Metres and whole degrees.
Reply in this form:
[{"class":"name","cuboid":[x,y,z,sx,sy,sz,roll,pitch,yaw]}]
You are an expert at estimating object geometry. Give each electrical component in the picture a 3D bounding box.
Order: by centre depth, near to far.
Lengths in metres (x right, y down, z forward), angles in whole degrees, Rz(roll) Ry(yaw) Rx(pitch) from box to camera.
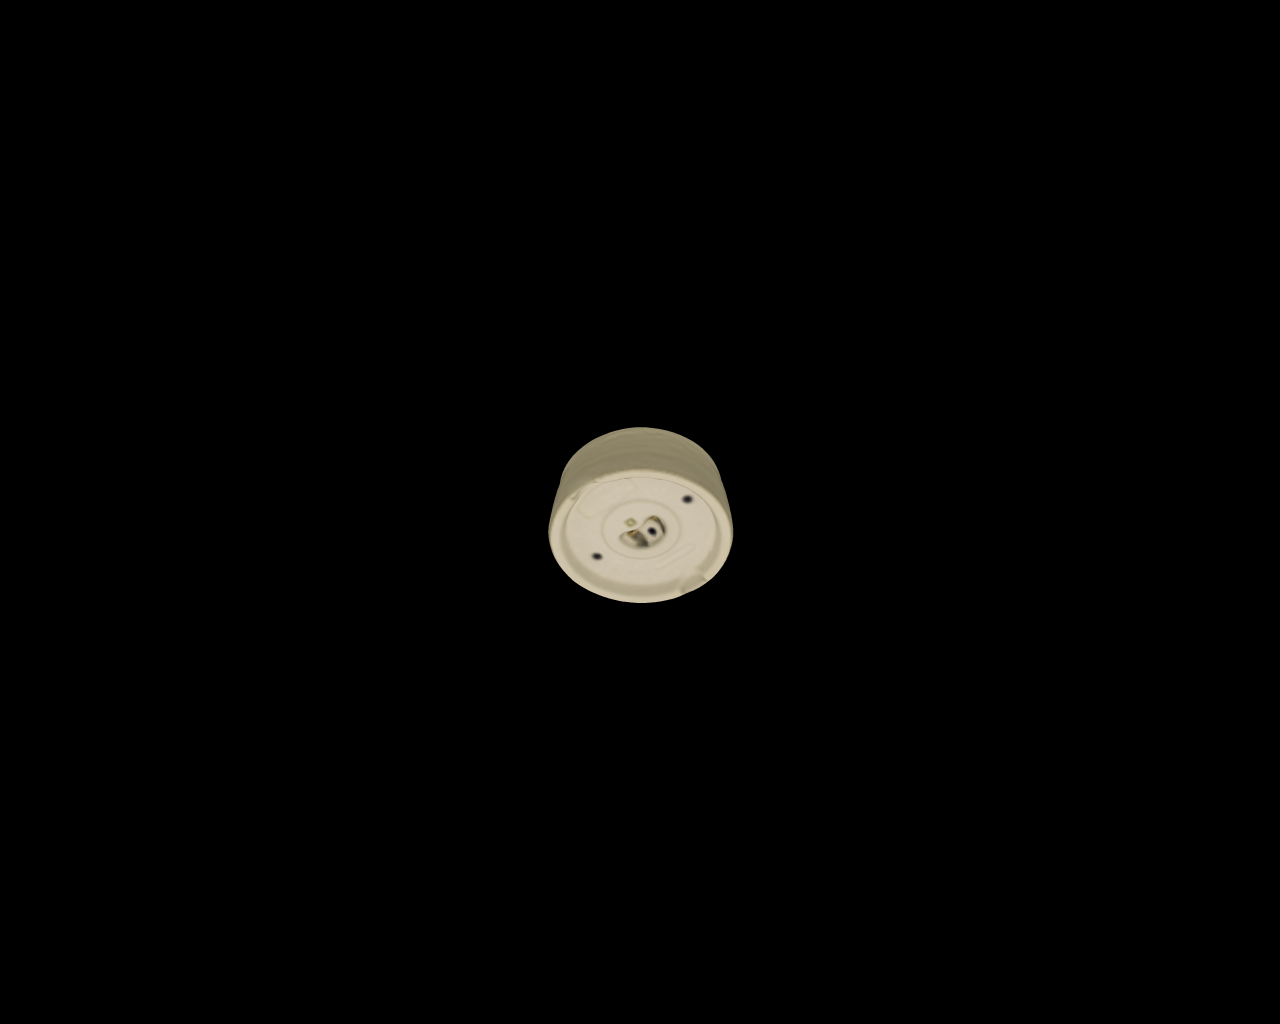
[{"class":"electrical component","cuboid":[0.001,-0.003,0.650,0.108,0.108,0.060,0,41,0]}]
